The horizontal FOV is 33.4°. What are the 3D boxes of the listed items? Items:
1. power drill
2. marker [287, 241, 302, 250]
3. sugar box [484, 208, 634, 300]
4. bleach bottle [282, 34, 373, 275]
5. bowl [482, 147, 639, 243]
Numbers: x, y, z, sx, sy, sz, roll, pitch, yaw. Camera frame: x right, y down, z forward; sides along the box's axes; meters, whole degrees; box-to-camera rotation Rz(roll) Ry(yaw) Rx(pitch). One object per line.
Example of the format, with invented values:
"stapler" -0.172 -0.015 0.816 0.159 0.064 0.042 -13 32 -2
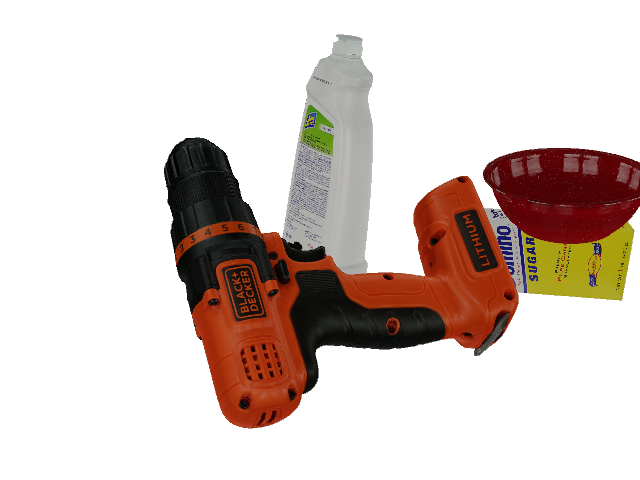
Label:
"power drill" 0.008 0.010 0.631 0.187 0.184 0.057 -8 -28 -18
"marker" -0.057 0.048 0.968 0.020 0.121 0.020 36 -17 13
"sugar box" 0.271 0.016 1.256 0.176 0.093 0.048 3 21 0
"bleach bottle" 0.018 -0.090 1.138 0.067 0.251 0.103 -8 25 -41
"bowl" 0.237 -0.039 1.028 0.162 0.055 0.162 -2 24 1
